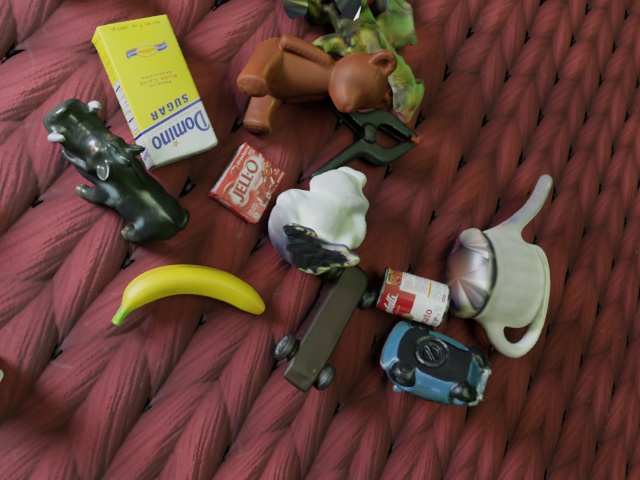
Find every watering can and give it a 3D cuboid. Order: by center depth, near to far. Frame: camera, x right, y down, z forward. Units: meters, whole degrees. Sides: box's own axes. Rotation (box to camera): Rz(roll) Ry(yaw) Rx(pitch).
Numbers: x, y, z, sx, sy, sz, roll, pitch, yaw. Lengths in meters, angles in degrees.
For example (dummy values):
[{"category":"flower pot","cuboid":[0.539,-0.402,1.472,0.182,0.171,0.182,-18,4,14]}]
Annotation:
[{"category":"watering can","cuboid":[0.332,0.030,0.919,0.223,0.103,0.351,14,79,-29]}]

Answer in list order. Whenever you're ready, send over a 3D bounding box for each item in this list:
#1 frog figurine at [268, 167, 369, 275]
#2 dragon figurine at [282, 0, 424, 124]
[{"category":"frog figurine","cuboid":[0.002,-0.037,0.735,0.137,0.120,0.163,17,49,-5]},{"category":"dragon figurine","cuboid":[0.068,-0.381,0.837,0.246,0.121,0.408,-32,103,-48]}]
